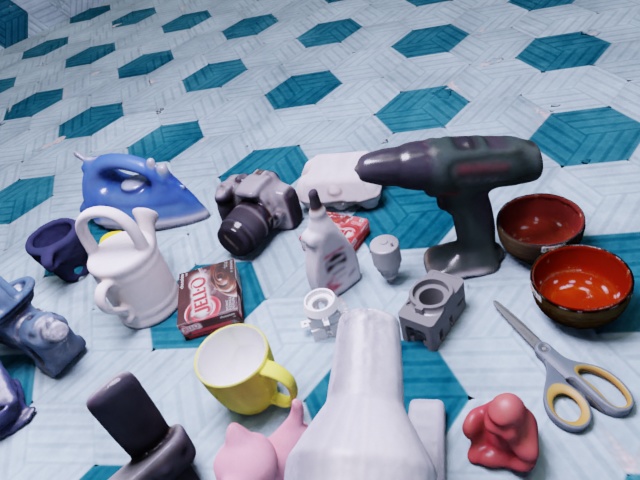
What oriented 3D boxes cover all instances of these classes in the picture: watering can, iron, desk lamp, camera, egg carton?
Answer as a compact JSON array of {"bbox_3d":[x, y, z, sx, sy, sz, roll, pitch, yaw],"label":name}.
[{"bbox_3d":[-0.284,0.024,0.837,0.101,0.194,0.172,-17,38,0],"label":"watering can"},{"bbox_3d":[-0.333,-0.103,1.051,0.257,0.142,0.119,3,42,22],"label":"iron"},{"bbox_3d":[0.050,0.179,0.517,0.117,0.214,0.203,-4,40,15],"label":"desk lamp"},{"bbox_3d":[-0.123,-0.048,0.944,0.142,0.101,0.137,11,46,30],"label":"camera"},{"bbox_3d":[0.036,-0.098,0.976,0.150,0.069,0.107,-2,40,17],"label":"egg carton"}]

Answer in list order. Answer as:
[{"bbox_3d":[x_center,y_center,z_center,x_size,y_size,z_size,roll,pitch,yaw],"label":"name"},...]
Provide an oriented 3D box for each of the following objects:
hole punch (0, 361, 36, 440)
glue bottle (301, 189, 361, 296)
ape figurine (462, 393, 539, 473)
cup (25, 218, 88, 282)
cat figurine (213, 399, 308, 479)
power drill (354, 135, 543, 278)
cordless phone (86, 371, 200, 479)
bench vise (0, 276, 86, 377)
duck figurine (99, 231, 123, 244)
[{"bbox_3d":[-0.451,0.212,0.750,0.109,0.091,0.100,-32,41,-19],"label":"hole punch"},{"bbox_3d":[0.007,0.003,0.779,0.078,0.173,0.037,-36,42,-23],"label":"glue bottle"},{"bbox_3d":[0.182,0.184,0.564,0.076,0.092,0.077,-29,40,-15],"label":"ape figurine"},{"bbox_3d":[-0.429,0.032,0.958,0.091,0.095,0.117,-18,38,-2],"label":"cup"},{"bbox_3d":[-0.055,0.218,0.584,0.067,0.118,0.128,24,53,39],"label":"cat figurine"},{"bbox_3d":[0.173,-0.045,0.751,0.229,0.209,0.075,-14,38,2],"label":"power drill"},{"bbox_3d":[-0.211,0.221,0.580,0.093,0.185,0.148,23,53,39],"label":"cordless phone"},{"bbox_3d":[-0.432,0.080,0.800,0.207,0.220,0.121,-3,40,16],"label":"bench vise"},{"bbox_3d":[-0.322,0.022,0.941,0.105,0.086,0.077,-33,41,-20],"label":"duck figurine"}]
